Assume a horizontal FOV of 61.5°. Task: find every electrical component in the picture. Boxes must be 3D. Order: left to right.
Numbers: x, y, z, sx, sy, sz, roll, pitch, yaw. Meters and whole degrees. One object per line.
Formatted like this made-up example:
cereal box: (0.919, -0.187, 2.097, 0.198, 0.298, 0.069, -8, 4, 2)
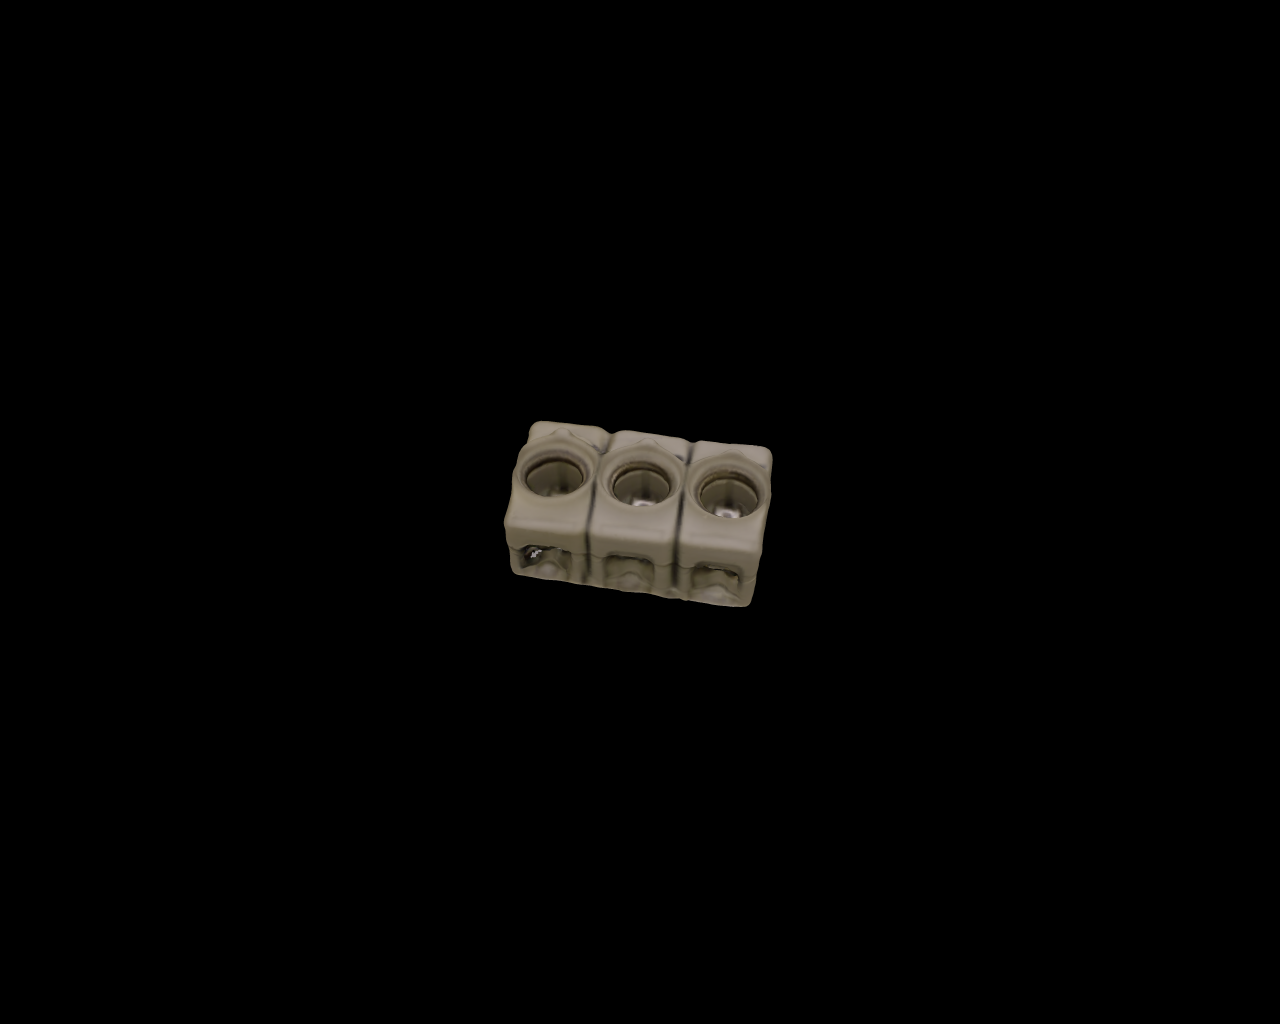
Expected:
electrical component: (0.001, -0.003, 0.650, 0.150, 0.090, 0.061, 7, -40, 6)
